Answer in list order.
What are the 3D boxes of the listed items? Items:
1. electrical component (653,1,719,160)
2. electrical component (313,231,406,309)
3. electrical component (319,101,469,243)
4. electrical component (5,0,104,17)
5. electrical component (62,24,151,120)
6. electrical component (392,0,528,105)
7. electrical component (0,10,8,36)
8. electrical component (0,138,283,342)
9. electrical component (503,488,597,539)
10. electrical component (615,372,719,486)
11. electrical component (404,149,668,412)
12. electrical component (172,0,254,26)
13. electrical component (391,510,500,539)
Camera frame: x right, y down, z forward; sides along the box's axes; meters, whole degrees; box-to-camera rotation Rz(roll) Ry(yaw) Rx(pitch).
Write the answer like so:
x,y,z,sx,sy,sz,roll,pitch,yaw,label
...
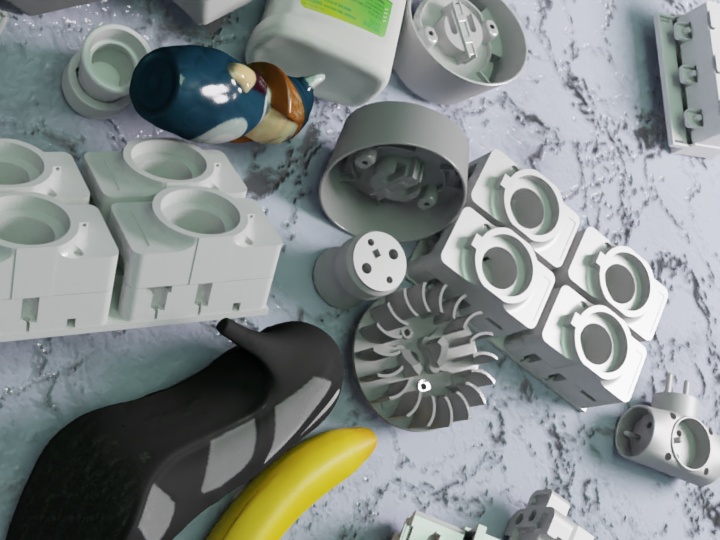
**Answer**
x,y,z,sx,sy,sz,roll,pitch,yaw,label
0.303,-0.166,0.937,0.079,0.063,0.121,4,76,-29,electrical component
0.000,0.000,0.728,0.045,0.055,0.045,8,74,-28,electrical component
0.026,-0.067,0.738,0.099,0.099,0.064,26,60,-22,electrical component
-0.173,-0.222,0.654,0.109,0.056,0.108,-8,79,14,electrical component
-0.158,-0.122,0.669,0.045,0.055,0.045,8,74,-28,electrical component
0.071,-0.174,0.807,0.099,0.064,0.099,8,74,-28,electrical component
-0.250,-0.123,0.618,0.062,0.061,0.096,27,58,-22,electrical component
-0.151,-0.022,0.613,0.186,0.060,0.105,-5,39,-30,electrical component
0.135,0.203,0.754,0.057,0.058,0.078,37,63,-14,electrical component
0.247,0.121,0.845,0.077,0.044,0.079,23,67,-23,electrical component
0.137,0.009,0.801,0.186,0.060,0.105,37,63,-17,electrical component
-0.110,-0.215,0.710,0.096,0.061,0.062,42,57,19,electrical component
0.038,0.222,0.689,0.063,0.078,0.121,22,66,0,electrical component
